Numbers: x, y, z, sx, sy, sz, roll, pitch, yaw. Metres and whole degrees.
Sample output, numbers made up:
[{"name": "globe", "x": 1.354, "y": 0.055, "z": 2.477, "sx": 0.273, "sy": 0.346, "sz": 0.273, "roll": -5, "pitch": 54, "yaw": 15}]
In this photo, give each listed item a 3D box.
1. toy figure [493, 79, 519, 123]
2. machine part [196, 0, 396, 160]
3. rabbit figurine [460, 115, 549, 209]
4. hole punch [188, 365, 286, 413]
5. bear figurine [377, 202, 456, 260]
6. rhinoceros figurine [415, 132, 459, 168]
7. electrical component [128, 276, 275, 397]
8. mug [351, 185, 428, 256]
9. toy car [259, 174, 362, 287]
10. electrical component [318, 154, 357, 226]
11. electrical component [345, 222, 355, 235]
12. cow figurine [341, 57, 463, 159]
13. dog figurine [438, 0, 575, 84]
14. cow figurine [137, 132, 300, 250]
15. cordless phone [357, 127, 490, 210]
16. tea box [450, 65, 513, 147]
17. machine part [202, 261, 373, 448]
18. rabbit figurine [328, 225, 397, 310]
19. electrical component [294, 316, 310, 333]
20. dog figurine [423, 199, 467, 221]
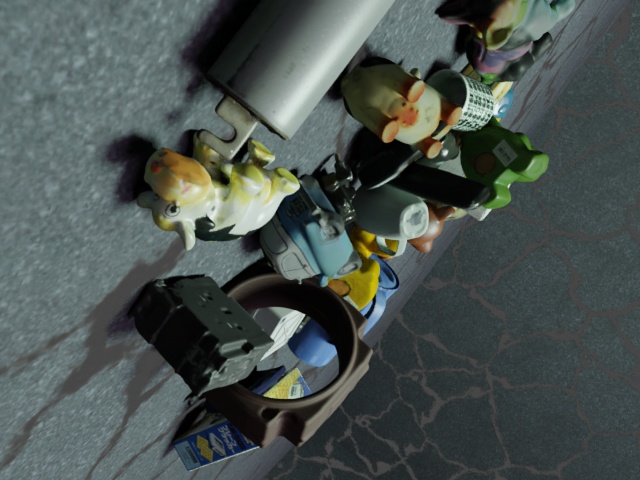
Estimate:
[{"name": "toy figure", "x": 0.326, "y": -0.256, "z": 1.075, "sx": 0.089, "sy": 0.082, "sz": 0.180, "roll": -91, "pitch": -162, "yaw": -58}, {"name": "machine part", "x": -0.002, "y": -0.160, "z": 0.387, "sx": 0.243, "sy": 0.079, "sz": 0.079, "roll": -53, "pitch": 164, "yaw": 3}, {"name": "rabbit figurine", "x": 0.307, "y": -0.133, "z": 0.909, "sx": 0.170, "sy": 0.159, "sz": 0.121, "roll": -4, "pitch": 135, "yaw": -47}, {"name": "hole punch", "x": -0.132, "y": 0.233, "z": 0.888, "sx": 0.115, "sy": 0.092, "sz": 0.142, "roll": -56, "pitch": 168, "yaw": 28}, {"name": "bear figurine", "x": 0.168, "y": -0.018, "z": 0.968, "sx": 0.120, "sy": 0.131, "sz": 0.196, "roll": -25, "pitch": -160, "yaw": -10}, {"name": "rhinoceros figurine", "x": 0.145, "y": -0.105, "z": 0.876, "sx": 0.190, "sy": 0.073, "sz": 0.112, "roll": -44, "pitch": -177, "yaw": 25}, {"name": "electrical component", "x": -0.116, "y": 0.094, "z": 0.567, "sx": 0.058, "sy": 0.115, "sz": 0.134, "roll": -49, "pitch": 165, "yaw": 11}, {"name": "mug", "x": 0.103, "y": -0.027, "z": 0.769, "sx": 0.081, "sy": 0.107, "sz": 0.109, "roll": -7, "pitch": 107, "yaw": -25}, {"name": "toy car", "x": -0.020, "y": 0.000, "z": 0.656, "sx": 0.103, "sy": 0.109, "sz": 0.161, "roll": -33, "pitch": 154, "yaw": 0}, {"name": "electrical component", "x": 0.028, "y": -0.063, "z": 0.710, "sx": 0.045, "sy": 0.078, "sz": 0.102, "roll": -30, "pitch": 160, "yaw": 1}, {"name": "electrical component", "x": -0.002, "y": -0.002, "z": 0.789, "sx": 0.119, "sy": 0.048, "sz": 0.074, "roll": -44, "pitch": 163, "yaw": -32}, {"name": "cow figurine", "x": 0.095, "y": -0.156, "z": 0.626, "sx": 0.195, "sy": 0.127, "sz": 0.085, "roll": 2, "pitch": 126, "yaw": -53}, {"name": "dog figurine", "x": 0.236, "y": -0.283, "z": 0.730, "sx": 0.219, "sy": 0.108, "sz": 0.191, "roll": -32, "pitch": 159, "yaw": -39}, {"name": "cow figurine", "x": -0.093, "y": -0.033, "z": 0.444, "sx": 0.098, "sy": 0.068, "sz": 0.167, "roll": -51, "pitch": 165, "yaw": 21}, {"name": "cordless phone", "x": 0.156, "y": -0.107, "z": 0.726, "sx": 0.146, "sy": 0.184, "sz": 0.088, "roll": -40, "pitch": 140, "yaw": -34}, {"name": "tea box", "x": 0.269, "y": -0.251, "z": 0.949, "sx": 0.169, "sy": 0.068, "sz": 0.098, "roll": -47, "pitch": 163, "yaw": -11}, {"name": "machine part", "x": -0.051, "y": 0.137, "z": 0.681, "sx": 0.201, "sy": 0.202, "sz": 0.087, "roll": -40, "pitch": 156, "yaw": -34}, {"name": "rabbit figurine", "x": 0.049, "y": 0.024, "z": 0.885, "sx": 0.162, "sy": 0.122, "sz": 0.173, "roll": -45, "pitch": -167, "yaw": 28}, {"name": "electrical component", "x": -0.032, "y": 0.110, "z": 0.926, "sx": 0.094, "sy": 0.063, "sz": 0.021, "roll": -56, "pitch": 163, "yaw": 12}, {"name": "dog figurine", "x": 0.231, "y": -0.057, "z": 1.105, "sx": 0.121, "sy": 0.172, "sz": 0.190, "roll": -26, "pitch": 145, "yaw": -34}]
